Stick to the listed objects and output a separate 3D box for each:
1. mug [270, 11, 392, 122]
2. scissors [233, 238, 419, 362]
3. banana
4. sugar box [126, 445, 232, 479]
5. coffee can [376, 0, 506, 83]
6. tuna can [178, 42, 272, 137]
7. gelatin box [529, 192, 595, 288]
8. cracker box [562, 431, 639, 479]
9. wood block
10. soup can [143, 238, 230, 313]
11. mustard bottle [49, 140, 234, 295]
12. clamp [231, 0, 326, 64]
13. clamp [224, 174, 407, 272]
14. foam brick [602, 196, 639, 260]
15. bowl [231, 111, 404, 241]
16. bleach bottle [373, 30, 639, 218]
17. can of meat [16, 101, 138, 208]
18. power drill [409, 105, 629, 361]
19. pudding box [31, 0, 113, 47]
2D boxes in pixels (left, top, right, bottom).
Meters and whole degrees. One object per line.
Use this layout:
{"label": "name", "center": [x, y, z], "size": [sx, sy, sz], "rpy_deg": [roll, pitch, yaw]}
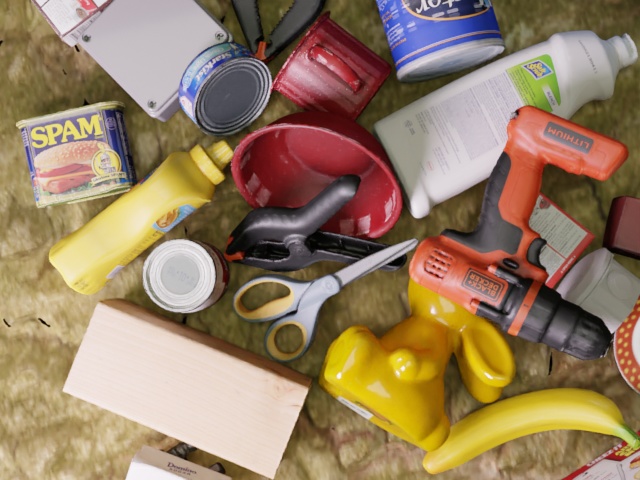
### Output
{"label": "mug", "center": [0.014, -0.152, 0.982], "size": [0.081, 0.117, 0.093], "rpy_deg": [37, 86, -1]}
{"label": "scissors", "center": [0.010, 0.060, 0.988], "size": [0.202, 0.016, 0.096], "rpy_deg": [-11, 101, 27]}
{"label": "banana", "center": [0.191, 0.172, 0.987], "size": [0.198, 0.069, 0.037], "rpy_deg": [-11, 121, 12]}
{"label": "sugar box", "center": [-0.154, 0.290, 0.997], "size": [0.093, 0.048, 0.176], "rpy_deg": [19, 104, 3]}
{"label": "coffee can", "center": [0.102, -0.227, 0.982], "size": [0.103, 0.103, 0.140], "rpy_deg": [-16, 87, 3]}
{"label": "tuna can", "center": [-0.089, -0.141, 1.000], "size": [0.086, 0.086, 0.034], "rpy_deg": [-45, 56, 1]}
{"label": "gelatin box", "center": [0.200, -0.003, 1.006], "size": [0.089, 0.030, 0.073], "rpy_deg": [39, 93, 4]}
{"label": "cracker box", "center": [0.282, 0.228, 0.902], "size": [0.164, 0.213, 0.072], "rpy_deg": [-32, 89, 2]}
{"label": "wood block", "center": [-0.118, 0.134, 0.994], "size": [0.206, 0.090, 0.091], "rpy_deg": [22, 90, 3]}
{"label": "soup can", "center": [-0.123, 0.033, 0.989], "size": [0.068, 0.102, 0.068], "rpy_deg": [0, 88, 2]}
{"label": "mustard bottle", "center": [-0.159, -0.028, 0.997], "size": [0.191, 0.096, 0.058], "rpy_deg": [-38, 86, 2]}
{"label": "clamp", "center": [-0.023, -0.272, 1.024], "size": [0.164, 0.036, 0.210], "rpy_deg": [7, 90, 4]}
{"label": "clamp", "center": [-0.007, 0.001, 0.993], "size": [0.172, 0.039, 0.120], "rpy_deg": [-15, 128, 34]}
{"label": "foam brick", "center": [0.308, -0.006, 0.988], "size": [0.078, 0.053, 0.051], "rpy_deg": [16, 90, 4]}
{"label": "bowl", "center": [0.003, -0.067, 0.979], "size": [0.162, 0.162, 0.055], "rpy_deg": [17, 55, 4]}
{"label": "bleach bottle", "center": [0.181, -0.118, 0.995], "size": [0.251, 0.068, 0.102], "rpy_deg": [-25, 88, 0]}
{"label": "can of meat", "center": [-0.231, -0.081, 1.024], "size": [0.102, 0.057, 0.084], "rpy_deg": [-12, 91, 4]}
{"label": "power drill", "center": [0.194, -0.008, 0.924], "size": [0.184, 0.057, 0.187], "rpy_deg": [26, 86, 10]}
{"label": "pudding box", "center": [-0.230, -0.259, 1.037], "size": [0.113, 0.039, 0.090], "rpy_deg": [-38, 86, 0]}
